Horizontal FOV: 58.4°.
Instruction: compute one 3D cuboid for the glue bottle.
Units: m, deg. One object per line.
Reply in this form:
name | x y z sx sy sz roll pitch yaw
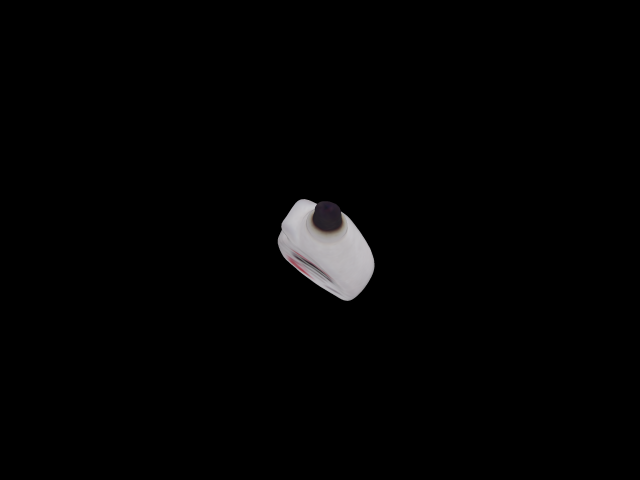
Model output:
glue bottle | 0.004 0.001 0.400 0.078 0.173 0.037 31 79 7
